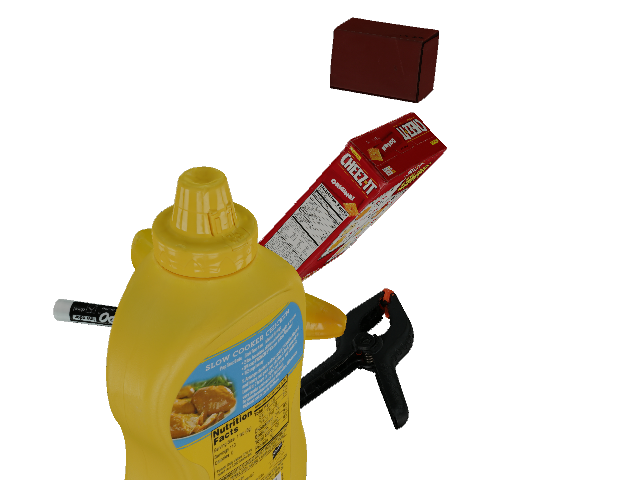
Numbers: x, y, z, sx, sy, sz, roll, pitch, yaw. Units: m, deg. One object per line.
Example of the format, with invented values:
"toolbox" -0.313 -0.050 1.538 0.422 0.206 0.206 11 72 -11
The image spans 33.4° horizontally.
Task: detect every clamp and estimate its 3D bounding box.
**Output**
"clamp" 0.055 0.118 1.060 0.120 0.039 0.171 18 50 21

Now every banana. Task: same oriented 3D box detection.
"banana" -0.070 0.024 0.698 0.069 0.037 0.198 -21 32 -35

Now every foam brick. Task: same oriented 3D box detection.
"foam brick" 0.052 -0.149 0.877 0.078 0.051 0.053 13 25 18

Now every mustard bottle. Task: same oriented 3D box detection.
"mustard bottle" -0.046 0.057 0.449 0.058 0.192 0.096 26 40 33

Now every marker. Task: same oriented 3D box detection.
"marker" -0.166 0.065 0.898 0.121 0.020 0.020 6 1 14

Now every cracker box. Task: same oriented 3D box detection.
"cracker box" 0.030 -0.046 1.263 0.214 0.072 0.163 -47 -9 34
